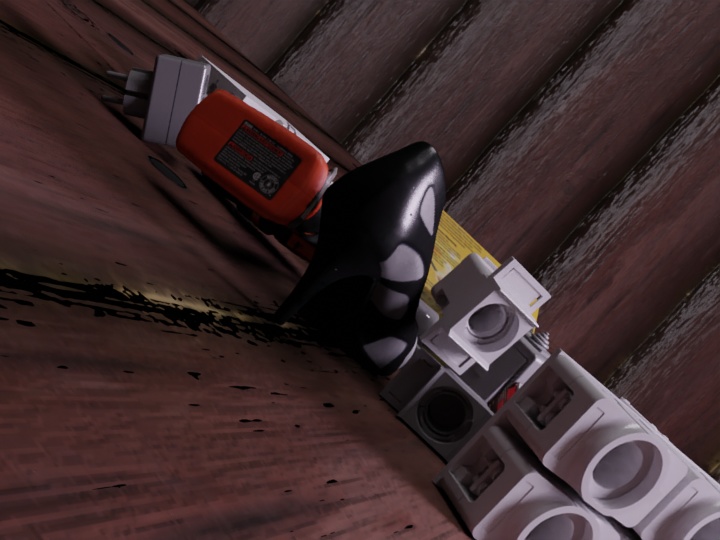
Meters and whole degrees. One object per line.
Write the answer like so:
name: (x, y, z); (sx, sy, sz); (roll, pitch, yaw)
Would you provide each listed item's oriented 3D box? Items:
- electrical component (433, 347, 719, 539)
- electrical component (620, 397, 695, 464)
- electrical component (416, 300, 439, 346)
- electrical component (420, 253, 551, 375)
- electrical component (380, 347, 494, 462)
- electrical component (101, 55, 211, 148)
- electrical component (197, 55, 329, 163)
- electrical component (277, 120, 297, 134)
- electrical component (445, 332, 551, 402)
electrical component: (0.149, 0.144, 0.635); (0.186, 0.105, 0.060); (38, 8, -31)
electrical component: (0.278, 0.207, 1.040); (0.150, 0.089, 0.062); (44, 7, 16)
electrical component: (0.027, 0.034, 0.891); (0.077, 0.043, 0.079); (40, 7, -15)
electrical component: (0.079, 0.025, 0.715); (0.042, 0.081, 0.063); (43, 12, -29)
electrical component: (0.058, 0.093, 0.711); (0.081, 0.042, 0.064); (43, 5, 7)
electrical component: (-0.160, -0.134, 0.831); (0.077, 0.065, 0.047); (12, 11, -6)
electrical component: (-0.114, -0.141, 1.096); (0.089, 0.061, 0.150); (44, 7, 36)
electrical component: (-0.087, -0.098, 0.935); (0.042, 0.064, 0.081); (46, -33, 33)
electrical component: (0.111, 0.082, 0.848); (0.061, 0.096, 0.061); (33, 11, -46)
